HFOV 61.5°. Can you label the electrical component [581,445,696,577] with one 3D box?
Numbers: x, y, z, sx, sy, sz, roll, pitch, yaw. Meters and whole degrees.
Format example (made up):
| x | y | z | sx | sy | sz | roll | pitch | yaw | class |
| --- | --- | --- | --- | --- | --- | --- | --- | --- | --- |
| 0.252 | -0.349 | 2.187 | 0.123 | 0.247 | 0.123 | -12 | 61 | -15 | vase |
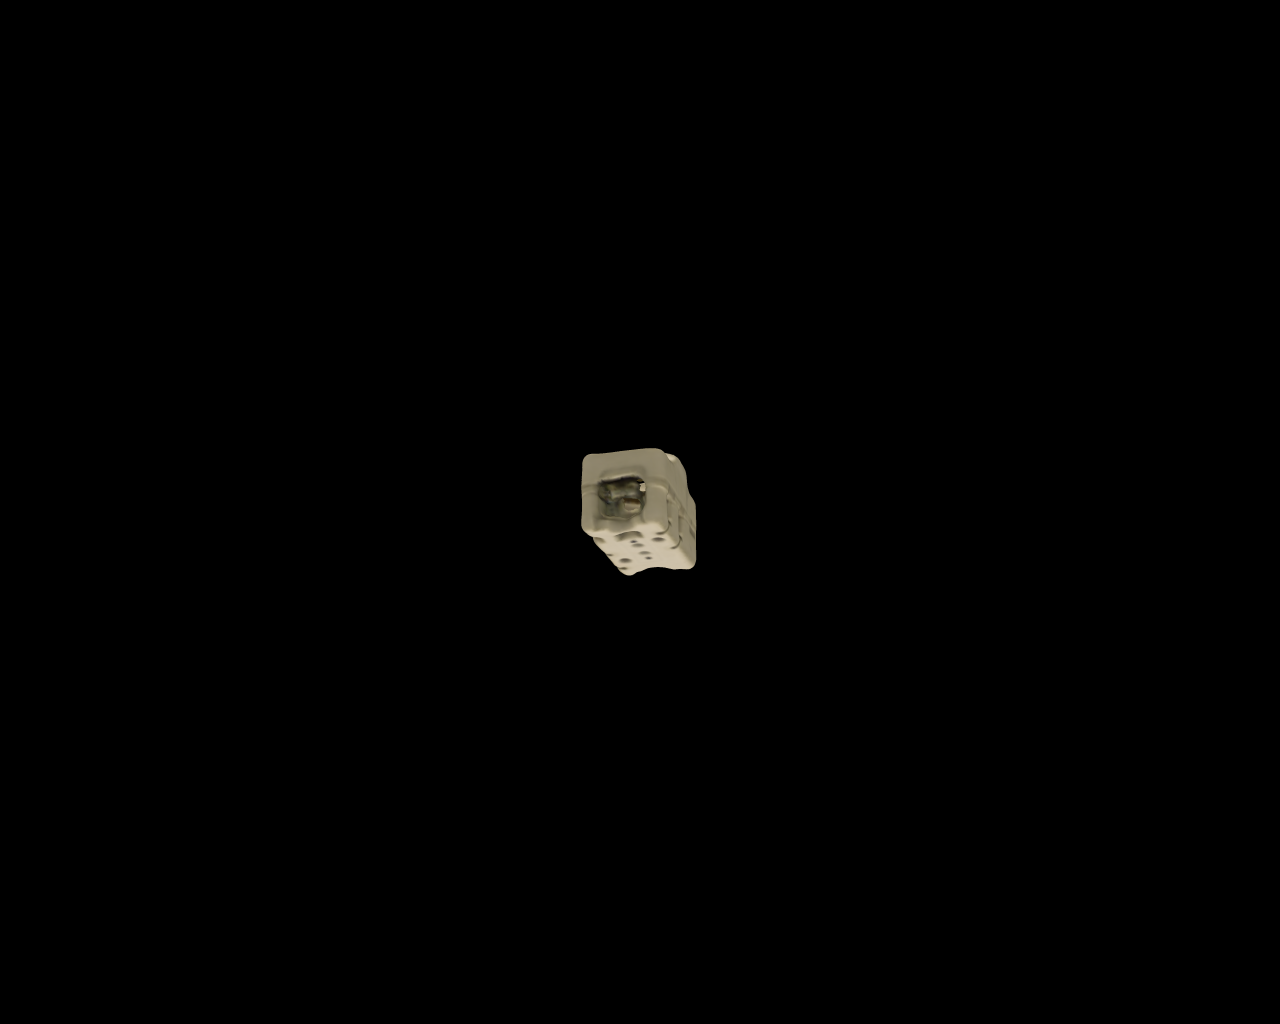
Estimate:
| x | y | z | sx | sy | sz | roll | pitch | yaw | class |
| --- | --- | --- | --- | --- | --- | --- | --- | --- | --- |
| 0.001 | -0.003 | 0.650 | 0.050 | 0.056 | 0.089 | -6 | -23 | 14 | electrical component |
